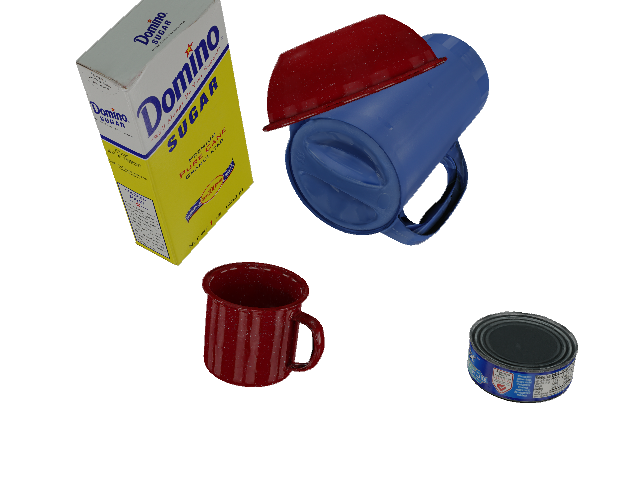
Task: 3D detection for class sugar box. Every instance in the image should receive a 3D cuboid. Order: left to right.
[{"bbox_3d":[-0.094,-0.073,0.693,0.048,0.093,0.176,28,-30,20],"label":"sugar box"}]

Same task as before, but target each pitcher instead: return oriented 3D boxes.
[{"bbox_3d":[0.087,-0.113,1.117,0.145,0.149,0.242,14,40,30],"label":"pitcher"}]

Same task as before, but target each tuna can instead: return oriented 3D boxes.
[{"bbox_3d":[0.161,0.093,0.859,0.086,0.034,0.086,1,28,-1],"label":"tuna can"}]

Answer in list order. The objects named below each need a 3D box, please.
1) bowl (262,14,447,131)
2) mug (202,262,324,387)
[{"bbox_3d":[0.018,-0.143,0.873,0.162,0.055,0.162,-21,8,3],"label":"bowl"},{"bbox_3d":[-0.049,0.078,0.932,0.117,0.081,0.093,16,25,22],"label":"mug"}]
